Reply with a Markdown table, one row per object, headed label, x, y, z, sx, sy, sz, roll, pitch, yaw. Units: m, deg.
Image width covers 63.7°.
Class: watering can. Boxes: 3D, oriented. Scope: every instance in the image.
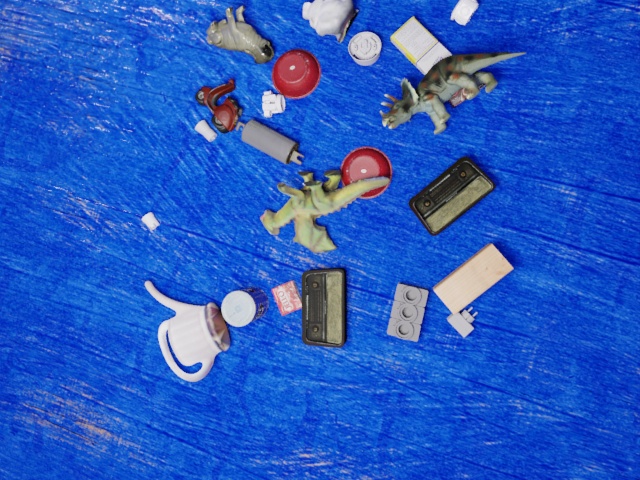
| label | x | y | z | sx | sy | sz | roll | pitch | yaw |
| --- | --- | --- | --- | --- | --- | --- | --- | --- | --- |
| watering can | -0.407 | 0.258 | 1.594 | 0.224 | 0.104 | 0.349 | -23 | 83 | 8 |

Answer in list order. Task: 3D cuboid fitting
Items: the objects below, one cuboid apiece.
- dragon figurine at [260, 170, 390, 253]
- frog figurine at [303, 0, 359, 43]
| label | x | y | z | sx | sy | sz | roll | pitch | yaw |
| --- | --- | --- | --- | --- | --- | --- | --- | --- | --- |
| dragon figurine | 0.005 | -0.078 | 1.542 | 0.410 | 0.124 | 0.239 | 3 | 113 | 16 |
| frog figurine | 0.023 | -0.692 | 1.566 | 0.159 | 0.125 | 0.135 | 28 | 113 | -1 |
